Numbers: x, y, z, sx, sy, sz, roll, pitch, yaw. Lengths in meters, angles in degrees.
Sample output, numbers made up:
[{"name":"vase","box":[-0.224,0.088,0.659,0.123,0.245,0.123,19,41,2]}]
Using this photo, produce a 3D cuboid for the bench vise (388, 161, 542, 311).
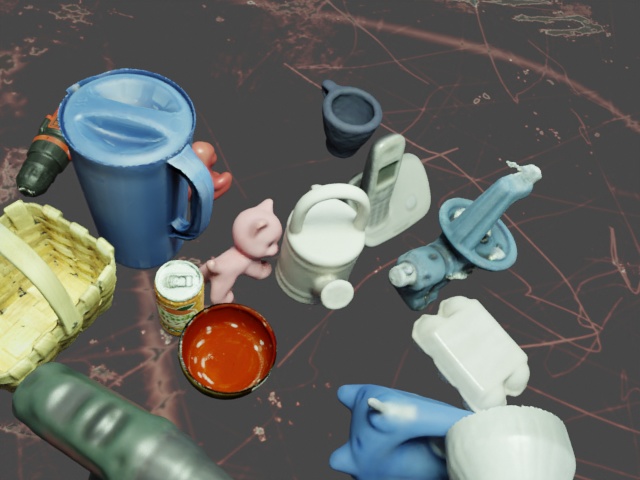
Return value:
[{"name":"bench vise","box":[0.192,0.004,0.734,0.121,0.219,0.208,38,58,12]}]

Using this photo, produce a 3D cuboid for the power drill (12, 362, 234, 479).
[{"name":"power drill","box":[-0.169,0.206,0.532,0.229,0.208,0.076,29,57,7]}]

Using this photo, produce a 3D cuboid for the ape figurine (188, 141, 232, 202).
[{"name":"ape figurine","box":[-0.163,-0.099,0.794,0.076,0.092,0.077,-36,72,-29]}]

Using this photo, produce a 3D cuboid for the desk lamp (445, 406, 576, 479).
[{"name":"desk lamp","box":[0.168,0.287,0.555,0.118,0.213,0.203,11,57,-5]}]

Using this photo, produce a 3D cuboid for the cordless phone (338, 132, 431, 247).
[{"name":"cordless phone","box":[0.104,-0.085,0.791,0.148,0.185,0.094,-32,70,-28]}]

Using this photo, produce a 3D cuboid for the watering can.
[{"name":"watering can","box":[0.009,0.002,0.709,0.101,0.194,0.172,-21,65,-23]}]

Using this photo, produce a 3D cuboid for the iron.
[{"name":"iron","box":[0.147,0.220,0.636,0.258,0.141,0.118,11,57,-6]}]

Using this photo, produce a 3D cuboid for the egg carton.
[{"name":"egg carton","box":[0.193,0.147,0.735,0.107,0.069,0.150,-30,69,-27]}]

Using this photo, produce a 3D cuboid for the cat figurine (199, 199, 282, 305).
[{"name":"cat figurine","box":[-0.097,0.009,0.726,0.067,0.118,0.128,43,59,15]}]

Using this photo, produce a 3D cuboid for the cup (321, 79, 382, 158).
[{"name":"cup","box":[0.033,-0.183,0.890,0.092,0.095,0.117,-29,68,-26]}]
